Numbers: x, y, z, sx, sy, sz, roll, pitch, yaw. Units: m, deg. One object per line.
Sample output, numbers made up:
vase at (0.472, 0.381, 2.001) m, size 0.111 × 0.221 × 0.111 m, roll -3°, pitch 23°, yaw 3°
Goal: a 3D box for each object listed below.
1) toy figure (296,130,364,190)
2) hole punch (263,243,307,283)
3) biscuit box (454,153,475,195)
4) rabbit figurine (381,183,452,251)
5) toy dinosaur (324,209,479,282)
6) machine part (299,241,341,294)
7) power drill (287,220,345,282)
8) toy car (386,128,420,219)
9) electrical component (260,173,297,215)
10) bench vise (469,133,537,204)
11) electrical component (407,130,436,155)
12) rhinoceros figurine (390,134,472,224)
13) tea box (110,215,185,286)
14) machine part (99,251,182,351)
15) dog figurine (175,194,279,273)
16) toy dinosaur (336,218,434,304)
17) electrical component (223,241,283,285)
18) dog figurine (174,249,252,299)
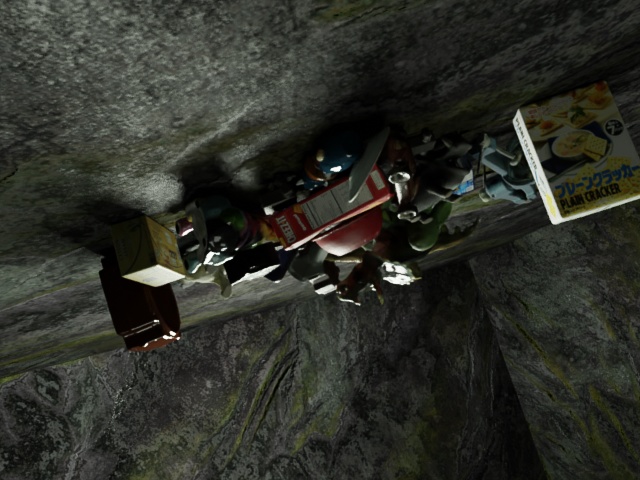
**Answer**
toy figure at (0.013, -0.123, 0.853) m, size 0.064 × 0.058 × 0.154 m, roll 27°, pitch 154°, yaw -20°
hole punch at (-0.115, 0.012, 1.136) m, size 0.142 × 0.116 × 0.092 m, roll 20°, pitch 165°, yaw 43°
biscuit box at (0.293, -0.144, 1.150) m, size 0.059 × 0.063 × 0.202 m, roll -21°, pitch 169°, yaw 13°
rabbit figurine at (0.206, -0.057, 1.165) m, size 0.159 × 0.170 × 0.121 m, roll -4°, pitch 163°, yaw -46°
toy dinosaur at (0.219, 0.012, 1.417) m, size 0.471 × 0.198 × 0.105 m, roll -2°, pitch 174°, yaw -18°
machine part at (-0.001, 0.058, 1.434) m, size 0.056 × 0.179 × 0.179 m, roll -23°, pitch 167°, yaw 13°
power drill at (-0.003, -0.004, 1.232) m, size 0.232 × 0.086 × 0.207 m, roll -13°, pitch 137°, yaw -54°
toy car at (0.146, -0.110, 0.930) m, size 0.053 × 0.089 × 0.202 m, roll -11°, pitch 153°, yaw 11°
electrical component at (-0.070, -0.082, 0.959) m, size 0.078 × 0.045 × 0.102 m, roll -21°, pitch 170°, yaw 1°
bench vise at (0.389, -0.158, 1.114) m, size 0.240 × 0.129 × 0.224 m, roll 17°, pitch 160°, yaw -34°
electrical component at (0.172, -0.169, 0.959) m, size 0.063 × 0.021 × 0.094 m, roll -17°, pitch 169°, yaw 1°
rhinoceros figurine at (0.219, -0.115, 1.030) m, size 0.073 × 0.112 × 0.190 m, roll 5°, pitch 136°, yaw -49°
tea box at (-0.313, 0.024, 0.989) m, size 0.068 × 0.098 × 0.169 m, roll -18°, pitch 167°, yaw 0°
machine part at (-0.365, 0.123, 1.115) m, size 0.087 × 0.201 × 0.201 m, roll -19°, pitch 169°, yaw -3°
dog figurine at (-0.145, -0.024, 0.995) m, size 0.219 × 0.108 × 0.191 m, roll -14°, pitch 166°, yaw -37°
toy dinosaur at (0.191, 0.002, 1.243) m, size 0.405 × 0.192 × 0.131 m, roll -29°, pitch 153°, yaw -38°
electrical component at (-0.107, 0.037, 0.970) m, size 0.119 × 0.048 × 0.075 m, roll -13°, pitch 167°, yaw -42°
dog figurine at (-0.250, 0.039, 1.229) m, size 0.191 × 0.121 × 0.172 m, roll 11°, pitch -143°, yaw 42°
